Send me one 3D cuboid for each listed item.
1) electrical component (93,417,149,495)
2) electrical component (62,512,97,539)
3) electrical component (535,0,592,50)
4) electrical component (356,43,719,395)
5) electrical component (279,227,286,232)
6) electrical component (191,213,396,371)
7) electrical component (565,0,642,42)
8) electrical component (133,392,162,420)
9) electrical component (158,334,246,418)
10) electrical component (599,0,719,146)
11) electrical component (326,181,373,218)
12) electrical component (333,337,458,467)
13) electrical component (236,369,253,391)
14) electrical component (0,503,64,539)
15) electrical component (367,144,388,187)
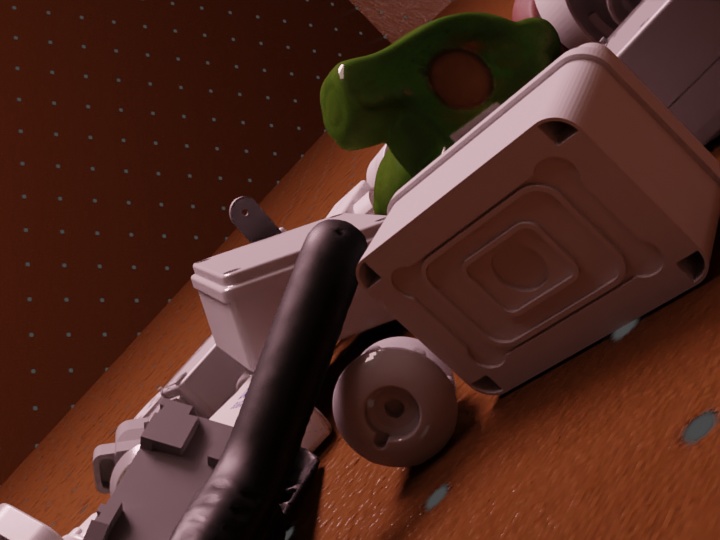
[{"bbox_3d":[-0.122,0.123,0.652,0.078,0.058,0.057,-7,14,-10],"label":"electrical component"},{"bbox_3d":[-0.153,0.168,0.672,0.048,0.048,0.062,-37,6,44],"label":"electrical component"},{"bbox_3d":[0.150,-0.167,0.613,0.099,0.099,0.064,-50,3,-25],"label":"electrical component"},{"bbox_3d":[0.064,-0.016,0.384,0.113,0.078,0.057,-38,14,42],"label":"electrical component"},{"bbox_3d":[-0.036,0.003,0.764,0.083,0.076,0.047,-50,10,-25],"label":"electrical component"},{"bbox_3d":[-0.033,0.010,0.626,0.109,0.056,0.109,-20,10,-16],"label":"electrical component"},{"bbox_3d":[0.148,-0.146,0.518,0.064,0.099,0.099,-58,13,-27],"label":"electrical component"},{"bbox_3d":[-0.130,0.116,0.757,0.045,0.055,0.045,-44,9,9],"label":"electrical component"},{"bbox_3d":[-0.086,0.074,0.719,0.096,0.061,0.062,-49,9,-23],"label":"electrical component"},{"bbox_3d":[0.137,-0.087,0.440,0.096,0.061,0.061,-49,5,40],"label":"electrical component"},{"bbox_3d":[0.009,-0.039,0.838,0.076,0.047,0.083,-40,11,31],"label":"electrical component"},{"bbox_3d":[0.017,0.047,0.430,0.048,0.048,0.062,-43,3,16],"label":"electrical component"},{"bbox_3d":[-0.043,0.059,0.660,0.040,0.040,0.078,-36,13,47],"label":"electrical component"},{"bbox_3d":[-0.197,0.189,0.622,0.059,0.054,0.095,-52,-31,-34],"label":"electrical component"},{"bbox_3d":[0.036,-0.080,0.879,0.055,0.055,0.047,-50,6,-24],"label":"electrical component"}]
